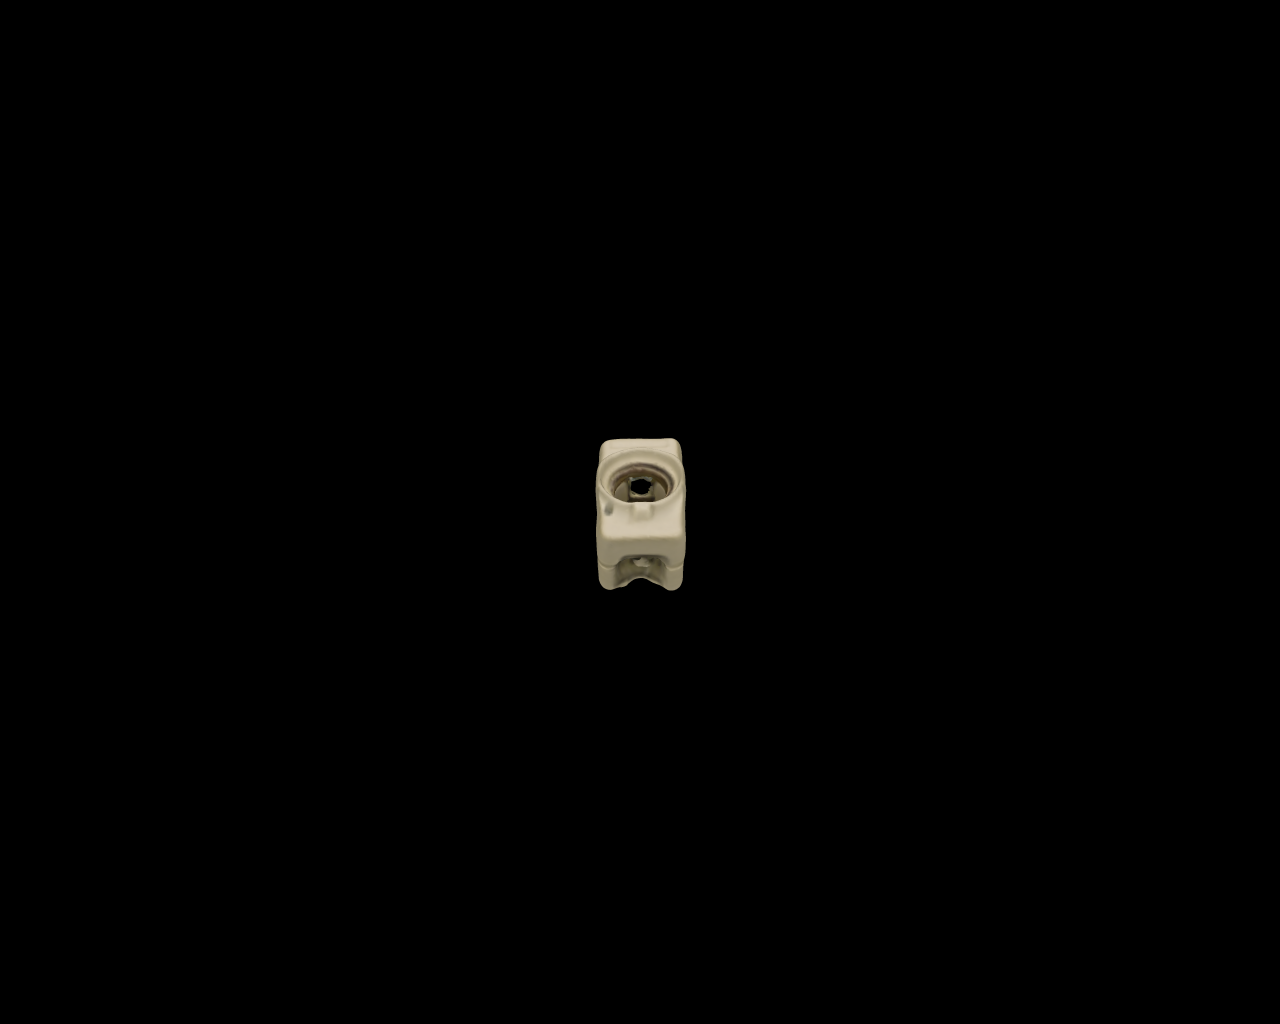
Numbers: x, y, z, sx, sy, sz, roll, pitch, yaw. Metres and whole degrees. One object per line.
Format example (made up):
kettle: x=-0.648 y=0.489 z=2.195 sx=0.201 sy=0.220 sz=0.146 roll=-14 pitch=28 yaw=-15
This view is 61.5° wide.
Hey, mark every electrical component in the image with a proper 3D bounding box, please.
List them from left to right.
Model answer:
electrical component: x=0.001 y=-0.003 z=0.650 sx=0.050 sy=0.055 sz=0.090 roll=0 pitch=44 yaw=0
